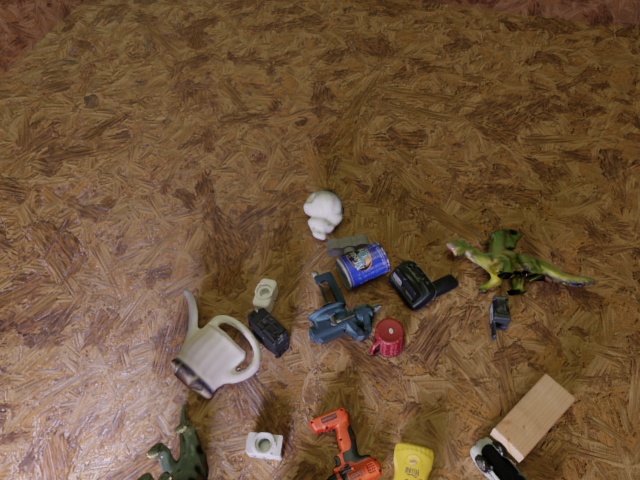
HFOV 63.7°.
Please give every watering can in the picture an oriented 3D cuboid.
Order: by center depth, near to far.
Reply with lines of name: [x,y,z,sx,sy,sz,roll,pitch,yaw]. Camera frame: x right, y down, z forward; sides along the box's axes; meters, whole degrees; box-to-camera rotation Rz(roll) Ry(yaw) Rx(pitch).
watering can: [-0.331,0.298,1.467,0.351,0.101,0.228,32,63,24]

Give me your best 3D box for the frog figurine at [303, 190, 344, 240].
frog figurine: [0.005,-0.086,1.717,0.137,0.120,0.163,28,47,1]

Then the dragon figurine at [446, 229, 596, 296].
dragon figurine: [0.597,0.047,1.581,0.410,0.119,0.249,1,46,5]
